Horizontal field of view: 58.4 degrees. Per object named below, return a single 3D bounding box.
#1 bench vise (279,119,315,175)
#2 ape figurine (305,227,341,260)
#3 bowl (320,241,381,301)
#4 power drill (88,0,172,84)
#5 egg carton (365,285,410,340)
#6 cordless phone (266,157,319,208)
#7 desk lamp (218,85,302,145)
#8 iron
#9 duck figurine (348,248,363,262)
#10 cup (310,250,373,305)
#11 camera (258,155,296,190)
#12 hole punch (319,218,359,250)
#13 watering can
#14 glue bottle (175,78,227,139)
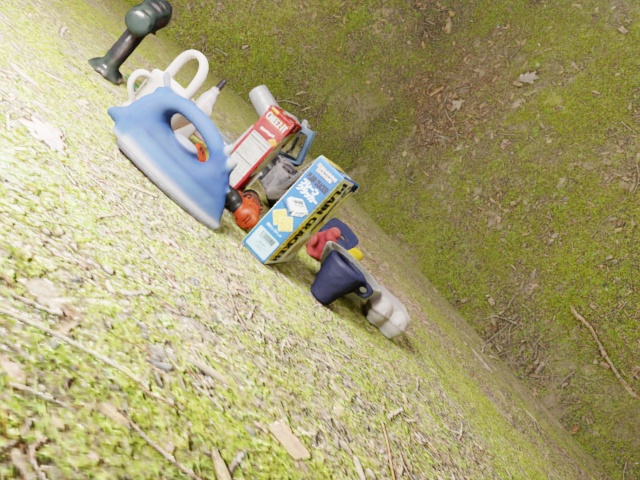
[{"bbox_3d":[-0.074,-0.251,1.783,0.208,0.219,0.121,39,10,-28],"label":"bench vise"},{"bbox_3d":[0.013,0.005,1.408,0.078,0.092,0.076,42,9,-7],"label":"ape figurine"},{"bbox_3d":[0.056,0.083,1.298,0.168,0.074,0.167,42,9,-8],"label":"bowl"},{"bbox_3d":[-0.411,-0.450,1.266,0.076,0.208,0.229,40,10,-20],"label":"power drill"},{"bbox_3d":[0.155,0.169,1.355,0.107,0.069,0.150,42,9,-8],"label":"egg carton"},{"bbox_3d":[-0.056,-0.149,1.511,0.094,0.185,0.147,40,10,-19],"label":"cordless phone"},{"bbox_3d":[-0.186,-0.325,1.651,0.203,0.213,0.118,44,9,4],"label":"desk lamp"},{"bbox_3d":[-0.221,-0.152,0.959,0.258,0.141,0.119,44,9,2],"label":"iron"},{"bbox_3d":[0.068,0.056,1.433,0.077,0.086,0.105,48,10,23],"label":"duck figurine"},{"bbox_3d":[0.037,0.090,1.125,0.118,0.095,0.091,43,9,-5],"label":"cup"},{"bbox_3d":[-0.103,-0.175,1.688,0.137,0.100,0.142,34,13,-46],"label":"camera"},{"bbox_3d":[0.045,0.001,1.565,0.108,0.091,0.101,44,9,2],"label":"hole punch"},{"bbox_3d":[-0.280,-0.274,1.087,0.101,0.194,0.173,46,9,13],"label":"watering can"},{"bbox_3d":[-0.272,-0.303,1.311,0.037,0.173,0.078,38,11,-31],"label":"glue bottle"}]
